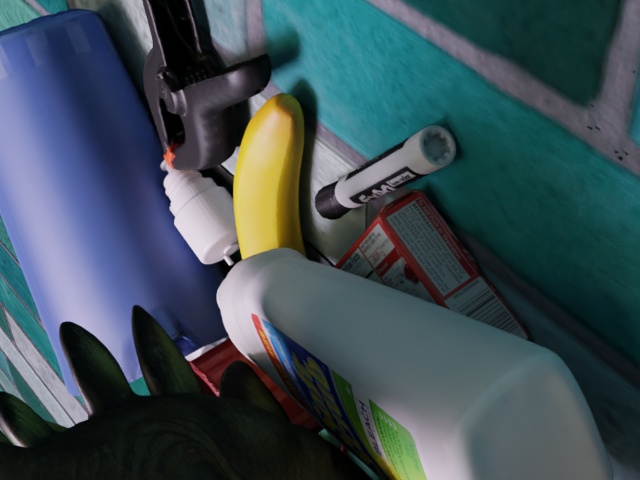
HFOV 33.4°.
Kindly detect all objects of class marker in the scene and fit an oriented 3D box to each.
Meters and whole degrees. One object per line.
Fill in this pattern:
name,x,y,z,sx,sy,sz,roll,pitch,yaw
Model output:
marker,0.027,-0.029,0.511,0.020,0.020,0.121,61,155,-2

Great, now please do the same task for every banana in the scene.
banana,-0.018,0.001,0.610,0.070,0.037,0.198,13,131,36

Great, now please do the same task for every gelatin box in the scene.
gelatin box,0.052,0.028,0.515,0.089,0.030,0.073,54,156,9

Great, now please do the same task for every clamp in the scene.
clamp,-0.067,-0.086,0.600,0.120,0.039,0.171,57,161,28

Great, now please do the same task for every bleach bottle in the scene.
bleach bottle,0.020,0.063,0.505,0.251,0.068,0.102,22,142,57

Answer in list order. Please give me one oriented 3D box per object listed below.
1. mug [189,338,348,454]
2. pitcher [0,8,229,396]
mug,-0.029,0.106,0.680,0.117,0.081,0.093,47,152,26
pitcher,-0.159,-0.026,0.737,0.149,0.144,0.243,-17,100,28
